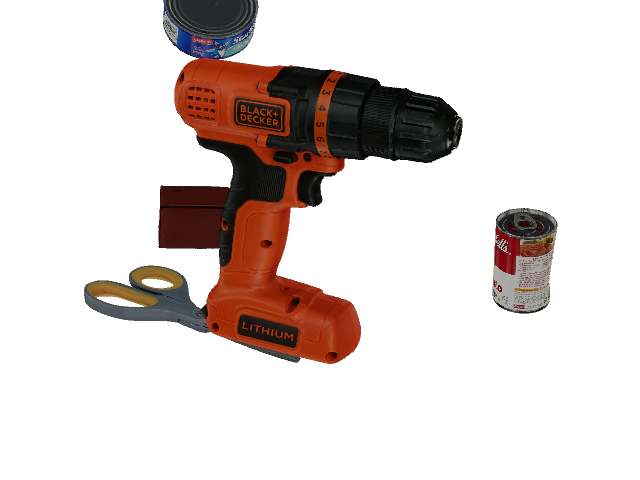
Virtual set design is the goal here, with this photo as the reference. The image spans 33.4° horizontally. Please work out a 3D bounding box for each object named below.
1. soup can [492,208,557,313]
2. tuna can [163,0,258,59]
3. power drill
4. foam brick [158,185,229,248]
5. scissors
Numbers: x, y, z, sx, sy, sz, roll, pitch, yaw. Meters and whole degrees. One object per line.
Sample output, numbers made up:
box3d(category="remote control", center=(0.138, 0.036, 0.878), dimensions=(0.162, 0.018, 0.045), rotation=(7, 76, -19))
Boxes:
box3d(category="soup can", center=(0.232, 0.023, 1.215), dimensions=(0.068, 0.102, 0.068), rotation=(-2, 30, 1))
box3d(category="tuna can", center=(-0.101, -0.207, 0.977), dimensions=(0.086, 0.086, 0.034), rotation=(0, -32, -11))
box3d(category="power drill", center=(-0.006, -0.018, 0.683), dimensions=(0.185, 0.188, 0.057), rotation=(13, 24, 21))
box3d(category="foam brick", center=(-0.135, -0.025, 1.147), dimensions=(0.078, 0.051, 0.053), rotation=(1, 27, -9))
box3d(category="scissors", center=(-0.098, 0.057, 0.886), dimensions=(0.202, 0.016, 0.096), rotation=(11, 25, 15))
